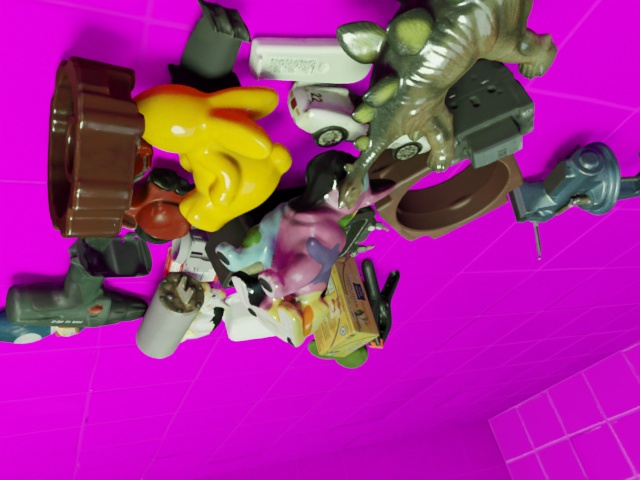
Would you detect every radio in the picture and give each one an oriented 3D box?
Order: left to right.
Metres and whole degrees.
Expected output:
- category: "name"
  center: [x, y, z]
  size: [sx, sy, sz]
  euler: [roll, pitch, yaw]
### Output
- category: "radio"
  center: [-0.039, -0.013, 0.777]
  size: [0.229, 0.073, 0.131]
  euler: [-15, 154, -36]

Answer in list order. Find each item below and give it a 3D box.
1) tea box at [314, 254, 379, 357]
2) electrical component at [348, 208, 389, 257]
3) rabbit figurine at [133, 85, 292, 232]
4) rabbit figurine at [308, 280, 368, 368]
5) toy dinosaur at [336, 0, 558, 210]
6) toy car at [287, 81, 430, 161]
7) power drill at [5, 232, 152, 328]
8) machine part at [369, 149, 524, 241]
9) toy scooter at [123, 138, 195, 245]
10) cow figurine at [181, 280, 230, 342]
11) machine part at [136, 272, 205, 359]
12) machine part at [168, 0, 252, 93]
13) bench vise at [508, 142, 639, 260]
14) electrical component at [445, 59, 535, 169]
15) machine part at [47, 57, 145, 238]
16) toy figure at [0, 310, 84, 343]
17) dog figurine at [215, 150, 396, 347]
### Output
- category: "tea box"
  center: [0.031, 0.115, 0.975]
  size: [0.068, 0.170, 0.098]
  euler: [14, 139, -41]
- category: "electrical component"
  center: [0.064, -0.015, 0.902]
  size: [0.078, 0.045, 0.102]
  euler: [1, 145, -30]
- category: "rabbit figurine"
  center: [-0.117, -0.099, 0.568]
  size: [0.162, 0.122, 0.173]
  euler: [-12, 149, 29]
- category: "rabbit figurine"
  center: [0.035, 0.185, 1.092]
  size: [0.121, 0.170, 0.159]
  euler: [5, 142, -32]
- category: "toy dinosaur"
  center: [0.143, -0.219, 0.505]
  size: [0.198, 0.105, 0.471]
  euler: [15, 117, -47]
- category: "toy car"
  center: [0.055, -0.146, 0.654]
  size: [0.201, 0.073, 0.056]
  euler: [3, 145, -31]
- category: "power drill"
  center: [-0.334, 0.068, 0.818]
  size: [0.232, 0.086, 0.207]
  euler: [4, 151, -44]
- category: "machine part"
  center: [0.181, -0.094, 0.793]
  size: [0.201, 0.087, 0.201]
  euler: [-29, 149, 20]
- category: "toy scooter"
  center: [-0.215, -0.064, 0.657]
  size: [0.135, 0.075, 0.183]
  euler: [-37, 140, 28]
- category: "cow figurine"
  center: [-0.205, 0.123, 0.972]
  size: [0.098, 0.068, 0.167]
  euler: [-3, 151, -33]
- category: "machine part"
  center: [-0.251, 0.127, 0.888]
  size: [0.079, 0.079, 0.243]
  euler: [3, 146, -30]
- category: "machine part"
  center: [-0.109, -0.180, 0.547]
  size: [0.084, 0.039, 0.139]
  euler: [6, 157, -20]
- category: "bench vise"
  center: [0.460, -0.084, 0.916]
  size: [0.241, 0.129, 0.223]
  euler: [-6, 147, -5]
- category: "electrical component"
  center: [0.191, -0.153, 0.653]
  size: [0.115, 0.134, 0.058]
  euler: [-26, 149, 10]
- category: "machine part"
  center: [-0.222, -0.086, 0.518]
  size: [0.056, 0.179, 0.179]
  euler: [2, 145, -36]
- category: "toy figure"
  center: [-0.450, 0.137, 0.886]
  size: [0.154, 0.057, 0.064]
  euler: [-1, -177, -29]
- category: "dog figurine"
  center: [-0.001, -0.002, 0.653]
  size: [0.219, 0.109, 0.191]
  euler: [-43, 139, -23]
